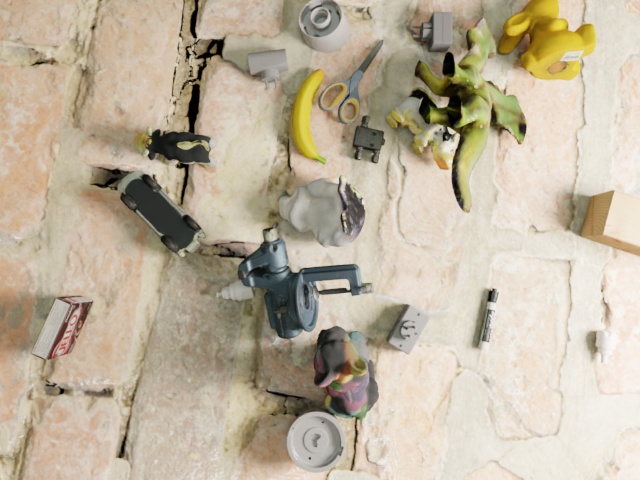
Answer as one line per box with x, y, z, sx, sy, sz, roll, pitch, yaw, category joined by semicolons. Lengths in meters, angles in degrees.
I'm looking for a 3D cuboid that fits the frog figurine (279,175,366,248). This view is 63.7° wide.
0.003;-0.051;1.004;0.158;0.137;0.123;-11;2;35;frog figurine

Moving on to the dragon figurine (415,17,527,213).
0.313;-0.240;0.975;0.243;0.415;0.121;2;-16;-27;dragon figurine
